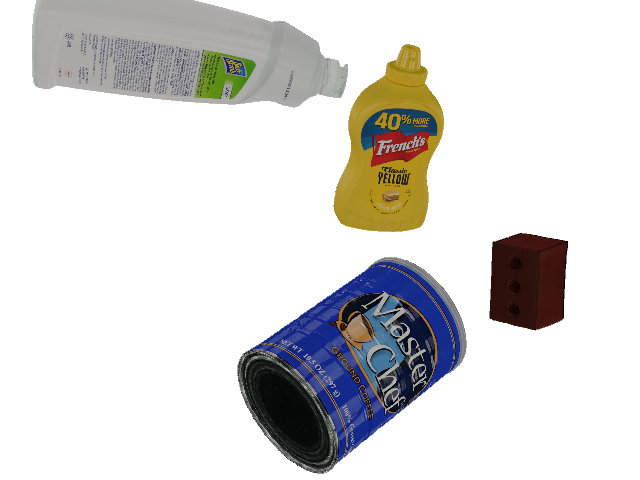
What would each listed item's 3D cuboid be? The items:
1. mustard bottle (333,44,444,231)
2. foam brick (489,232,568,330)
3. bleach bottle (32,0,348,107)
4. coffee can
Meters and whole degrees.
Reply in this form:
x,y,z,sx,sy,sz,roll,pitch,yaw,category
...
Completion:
x,y,z,sx,sy,sz,roll,pitch,yaw,category
0.074,-0.104,1.082,0.096,0.192,0.058,3,27,-13,mustard bottle
0.193,0.037,0.991,0.053,0.078,0.051,12,20,41,foam brick
-0.104,-0.150,0.875,0.250,0.068,0.103,10,-31,-9,bleach bottle
0.024,0.089,0.789,0.140,0.103,0.103,-33,19,-32,coffee can
